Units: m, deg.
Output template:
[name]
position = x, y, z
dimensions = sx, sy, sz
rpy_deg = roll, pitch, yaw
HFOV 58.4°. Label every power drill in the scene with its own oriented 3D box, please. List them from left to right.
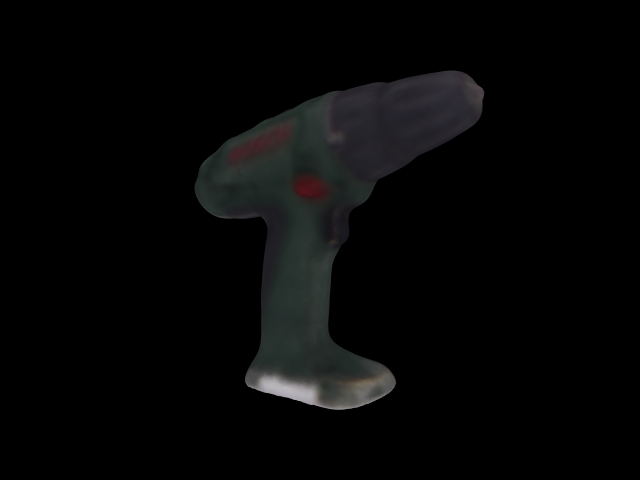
[power drill]
position = 0.004, 0.001, 0.400
dimensions = 0.228, 0.208, 0.076
rpy_deg = 3, 5, 37
